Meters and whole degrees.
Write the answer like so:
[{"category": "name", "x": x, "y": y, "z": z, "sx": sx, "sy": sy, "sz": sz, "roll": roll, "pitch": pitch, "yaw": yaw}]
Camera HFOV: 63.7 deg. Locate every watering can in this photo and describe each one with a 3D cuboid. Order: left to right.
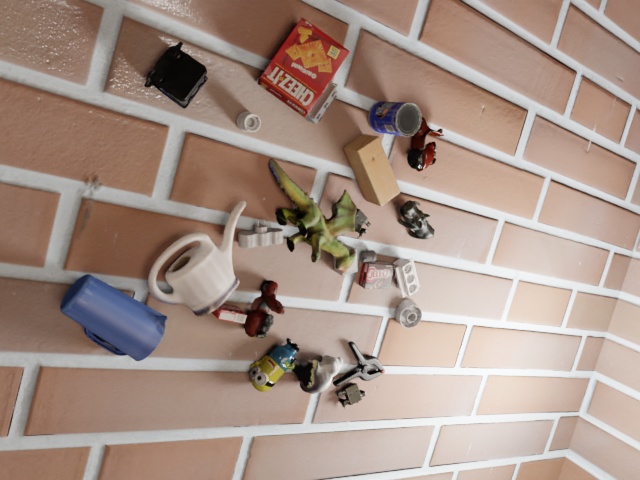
[{"category": "watering can", "x": -0.297, "y": 0.064, "z": 1.413, "sx": 0.351, "sy": 0.105, "sz": 0.220, "roll": -39, "pitch": 121, "yaw": -17}]

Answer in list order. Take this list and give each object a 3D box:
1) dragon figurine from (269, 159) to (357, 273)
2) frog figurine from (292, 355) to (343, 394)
[{"category": "dragon figurine", "x": 0.005, "y": -0.079, "z": 1.570, "sx": 0.245, "sy": 0.122, "sz": 0.407, "roll": -24, "pitch": 101, "yaw": -35}, {"category": "frog figurine", "x": 0.009, "y": 0.443, "z": 1.699, "sx": 0.159, "sy": 0.125, "sz": 0.135, "roll": 14, "pitch": 129, "yaw": -42}]
